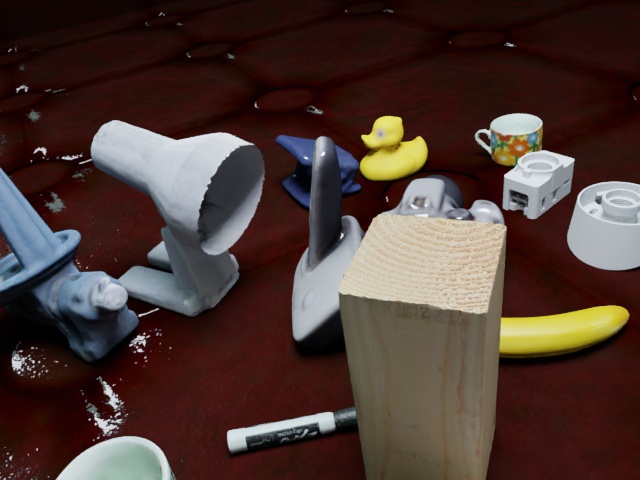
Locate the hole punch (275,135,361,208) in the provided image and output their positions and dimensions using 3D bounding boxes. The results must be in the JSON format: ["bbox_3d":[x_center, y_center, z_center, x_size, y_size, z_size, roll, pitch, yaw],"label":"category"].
[{"bbox_3d":[-0.003,-0.113,0.829,0.101,0.091,0.108,-23,37,-19],"label":"hole punch"}]

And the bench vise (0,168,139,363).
[{"bbox_3d":[-0.283,0.011,0.600,0.207,0.220,0.121,1,36,15],"label":"bench vise"}]

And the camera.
[{"bbox_3d":[0.142,-0.026,0.661,0.142,0.101,0.137,5,37,19],"label":"camera"}]

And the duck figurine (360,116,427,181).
[{"bbox_3d":[0.107,-0.142,0.849,0.104,0.086,0.077,-14,35,-7],"label":"duck figurine"}]

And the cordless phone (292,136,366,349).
[{"bbox_3d":[0.005,0.002,0.578,0.094,0.185,0.147,-8,35,1],"label":"cordless phone"}]

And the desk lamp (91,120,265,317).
[{"bbox_3d":[-0.155,-0.024,0.627,0.202,0.214,0.118,11,39,26],"label":"desk lamp"}]
